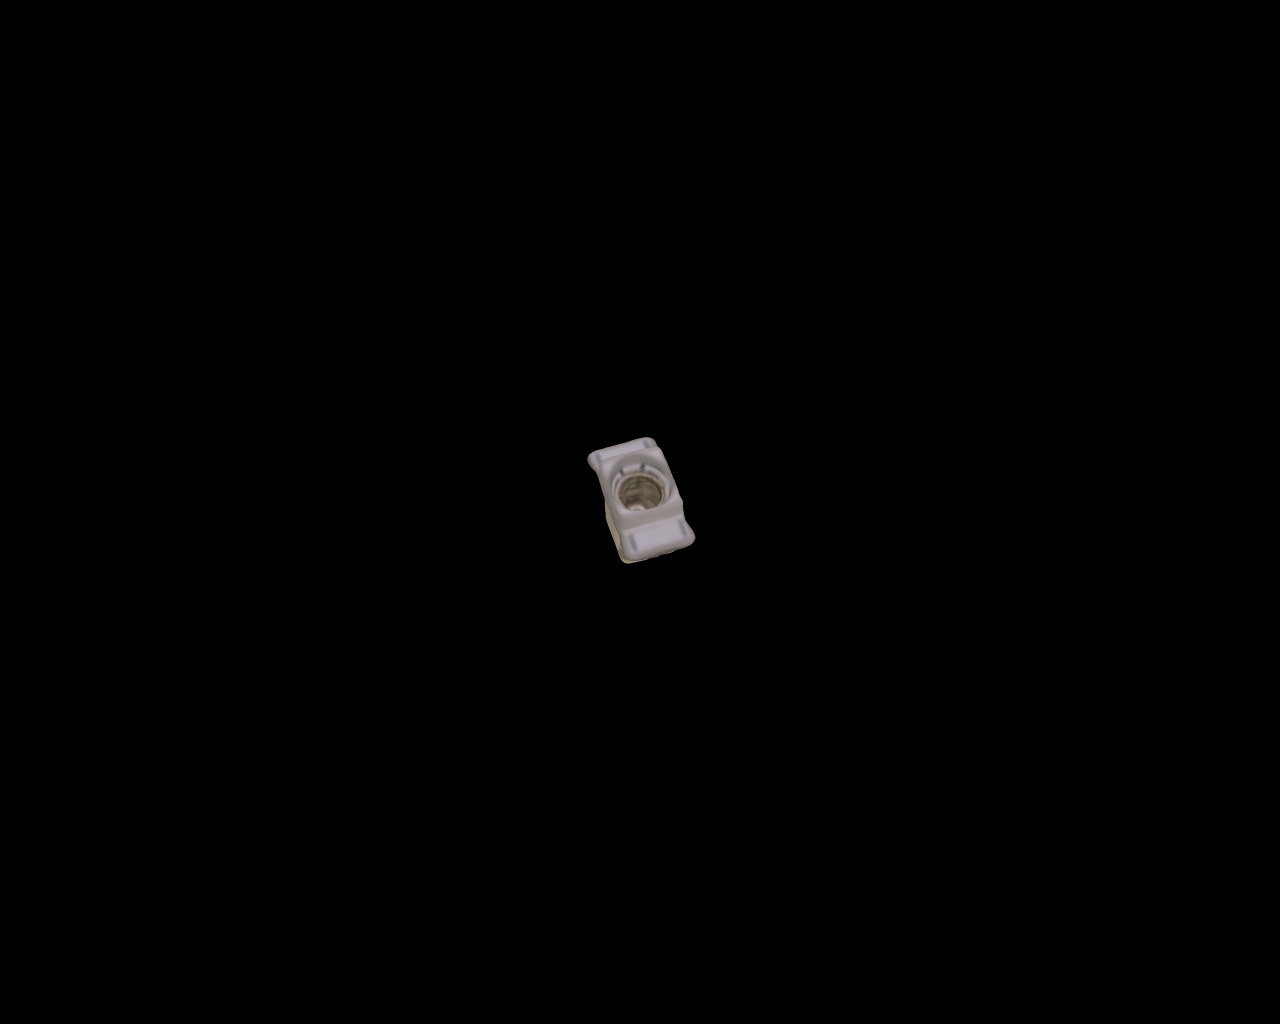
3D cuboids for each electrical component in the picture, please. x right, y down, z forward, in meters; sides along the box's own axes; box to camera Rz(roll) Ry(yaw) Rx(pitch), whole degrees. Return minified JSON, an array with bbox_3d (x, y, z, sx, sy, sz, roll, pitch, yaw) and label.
[{"bbox_3d":[0.001,-0.003,0.650,0.042,0.081,0.063,-15,-32,-9],"label":"electrical component"}]
